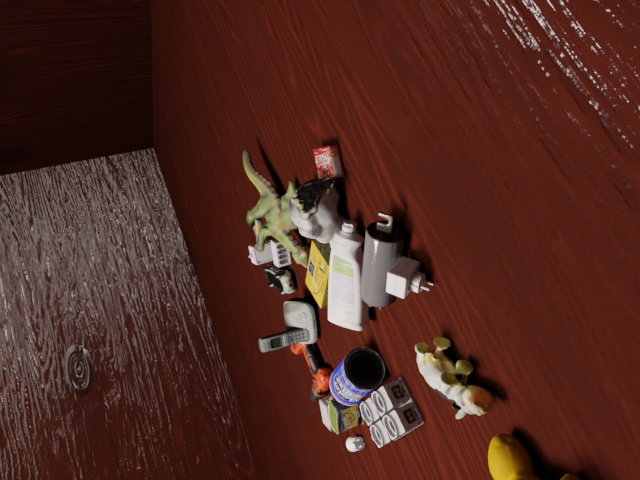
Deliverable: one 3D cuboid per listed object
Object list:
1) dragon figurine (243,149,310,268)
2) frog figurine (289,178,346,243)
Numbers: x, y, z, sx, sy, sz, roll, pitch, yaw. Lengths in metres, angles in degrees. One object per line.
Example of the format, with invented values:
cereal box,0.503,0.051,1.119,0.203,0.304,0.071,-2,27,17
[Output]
dragon figurine,-0.117,-0.105,1.505,0.240,0.123,0.411,-21,86,49
frog figurine,0.004,-0.061,1.204,0.123,0.140,0.156,5,150,29
